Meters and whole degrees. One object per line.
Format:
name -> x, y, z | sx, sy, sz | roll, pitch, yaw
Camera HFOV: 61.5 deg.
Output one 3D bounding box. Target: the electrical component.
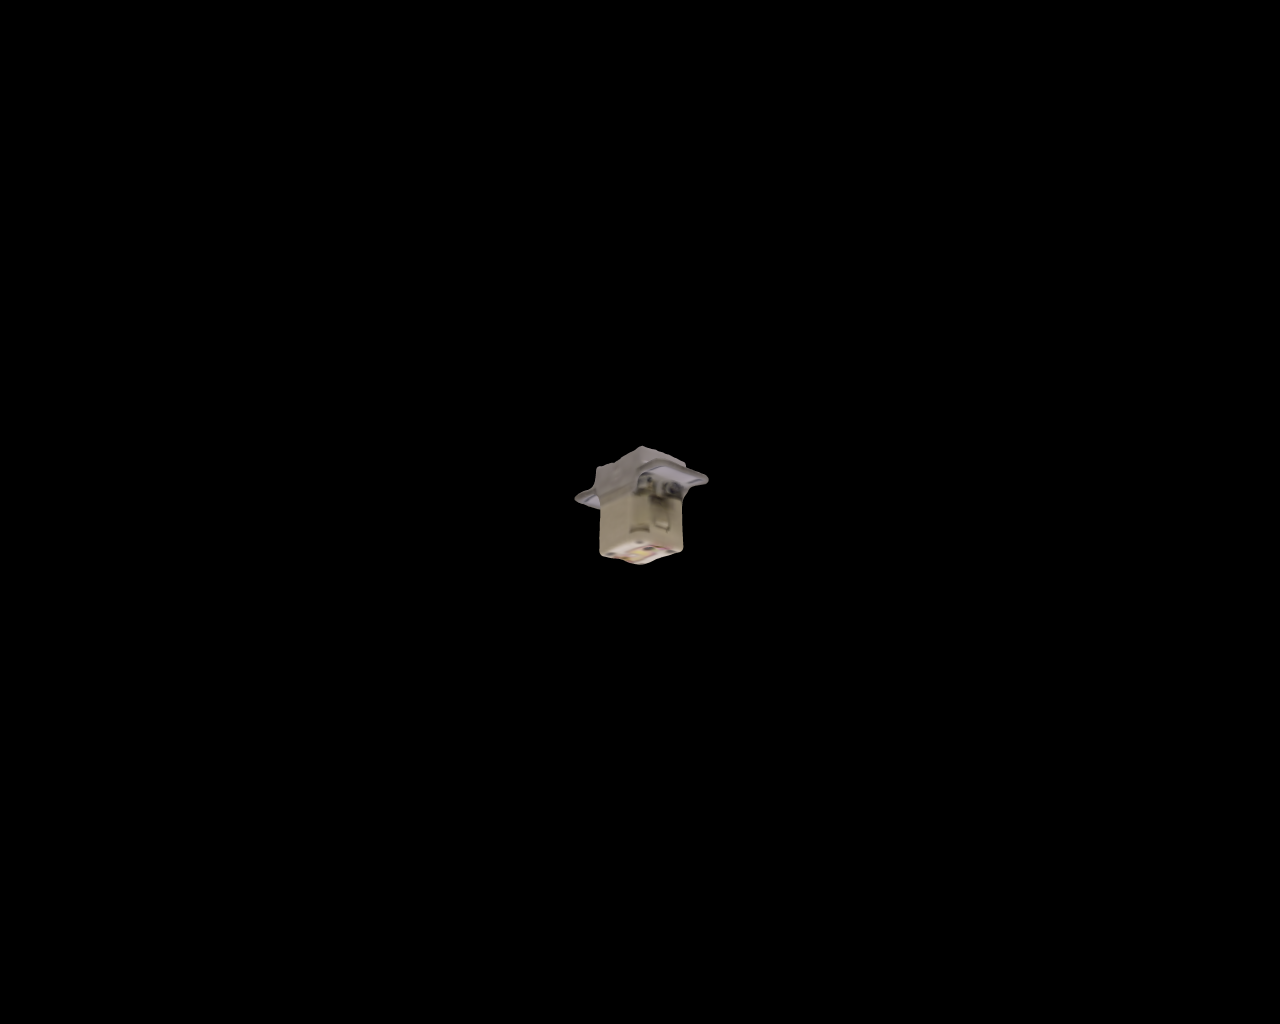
electrical component -> 0.001, -0.003, 0.650 | 0.042, 0.064, 0.081 | 17, -27, -37
